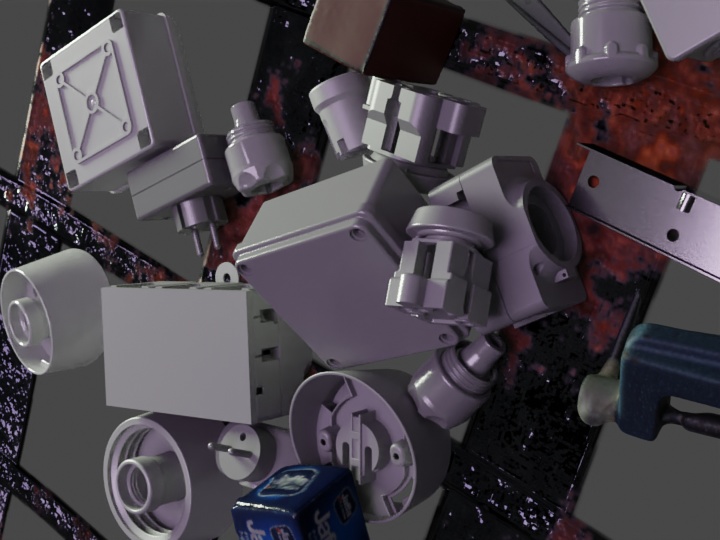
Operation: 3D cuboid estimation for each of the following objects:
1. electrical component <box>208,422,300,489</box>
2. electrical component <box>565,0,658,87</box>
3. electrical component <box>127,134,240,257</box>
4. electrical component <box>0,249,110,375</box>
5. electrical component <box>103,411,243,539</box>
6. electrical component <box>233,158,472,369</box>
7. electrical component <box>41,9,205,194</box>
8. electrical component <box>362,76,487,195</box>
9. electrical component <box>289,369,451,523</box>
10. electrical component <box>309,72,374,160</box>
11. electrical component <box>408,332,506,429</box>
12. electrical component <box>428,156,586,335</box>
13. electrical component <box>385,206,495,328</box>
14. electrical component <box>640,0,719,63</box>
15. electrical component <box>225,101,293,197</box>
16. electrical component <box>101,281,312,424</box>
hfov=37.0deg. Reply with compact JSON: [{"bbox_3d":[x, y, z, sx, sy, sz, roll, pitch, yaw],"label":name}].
[{"bbox_3d":[-0.069,0.126,0.730,0.077,0.079,0.044,6,80,38],"label":"electrical component"},{"bbox_3d":[0.133,-0.130,0.571,0.048,0.048,0.062,-3,85,39],"label":"electrical component"},{"bbox_3d":[-0.117,-0.048,0.775,0.083,0.047,0.075,-21,81,38],"label":"electrical component"},{"bbox_3d":[-0.255,0.036,0.896,0.099,0.064,0.099,20,117,44],"label":"electrical component"},{"bbox_3d":[-0.147,0.156,0.806,0.108,0.060,0.108,4,96,38],"label":"electrical component"},{"bbox_3d":[0.000,0.000,0.645,0.109,0.056,0.108,-16,127,38],"label":"electrical component"},{"bbox_3d":[-0.180,-0.125,0.813,0.109,0.056,0.108,-20,81,38],"label":"electrical component"},{"bbox_3d":[0.034,-0.079,0.645,0.078,0.058,0.057,27,109,41],"label":"electrical component"},{"bbox_3d":[0.006,0.109,0.677,0.099,0.064,0.099,4,96,38],"label":"electrical component"},{"bbox_3d":[-0.006,-0.098,0.688,0.040,0.040,0.046,-23,84,37],"label":"electrical component"},{"bbox_3d":[0.062,0.062,0.643,0.062,0.043,0.043,-50,64,29],"label":"electrical component"},{"bbox_3d":[0.087,-0.016,0.611,0.056,0.050,0.089,-27,77,38],"label":"electrical component"},{"bbox_3d":[0.046,-0.002,0.575,0.048,0.066,0.055,2,76,39],"label":"electrical component"},{"bbox_3d":[0.181,-0.159,0.526,0.100,0.048,0.099,-29,76,36],"label":"electrical component"},{"bbox_3d":[-0.072,-0.085,0.738,0.043,0.043,0.062,-25,76,37],"label":"electrical component"},{"bbox_3d":[-0.111,0.055,0.768,0.150,0.062,0.089,0,94,39],"label":"electrical component"}]
